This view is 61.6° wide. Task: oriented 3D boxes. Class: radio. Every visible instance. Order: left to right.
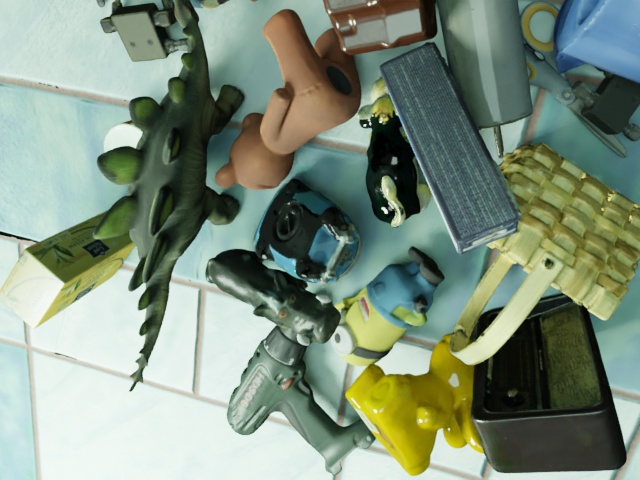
[{"bbox_3d":[0.242,0.148,0.593,0.131,0.229,0.073,-15,105,24],"label":"radio"}]

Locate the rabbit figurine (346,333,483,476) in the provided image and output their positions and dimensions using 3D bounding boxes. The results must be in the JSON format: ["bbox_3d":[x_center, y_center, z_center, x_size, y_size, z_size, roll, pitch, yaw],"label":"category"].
[{"bbox_3d":[0.145,0.194,0.663,0.173,0.122,0.162,-40,85,-21],"label":"rabbit figurine"}]

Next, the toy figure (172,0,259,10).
[{"bbox_3d":[-0.095,-0.300,0.607,0.155,0.058,0.064,-3,115,11],"label":"toy figure"}]

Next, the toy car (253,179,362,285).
[{"bbox_3d":[-0.001,-0.002,0.664,0.162,0.103,0.109,28,94,47],"label":"toy car"}]

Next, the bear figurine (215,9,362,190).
[{"bbox_3d":[-0.045,-0.144,0.625,0.196,0.120,0.132,-31,71,42],"label":"bear figurine"}]

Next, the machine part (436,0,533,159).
[{"bbox_3d":[0.165,-0.203,0.544,0.079,0.079,0.243,-11,108,18],"label":"machine part"}]

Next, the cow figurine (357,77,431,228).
[{"bbox_3d":[0.079,-0.102,0.612,0.068,0.098,0.167,-7,102,21],"label":"cow figurine"}]

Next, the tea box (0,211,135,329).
[{"bbox_3d":[-0.335,0.034,0.731,0.068,0.170,0.098,41,116,-3],"label":"tea box"}]

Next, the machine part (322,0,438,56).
[{"bbox_3d":[0.050,-0.280,0.496,0.087,0.201,0.200,-6,109,20],"label":"machine part"}]

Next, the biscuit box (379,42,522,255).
[{"bbox_3d":[0.123,-0.091,0.520,0.063,0.059,0.203,-22,71,11],"label":"biscuit box"}]

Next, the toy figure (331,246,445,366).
[{"bbox_3d":[0.086,0.094,0.694,0.089,0.082,0.180,40,111,-11],"label":"toy figure"}]

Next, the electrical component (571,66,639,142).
[{"bbox_3d":[0.311,-0.148,0.564,0.094,0.021,0.063,36,92,-9],"label":"electrical component"}]

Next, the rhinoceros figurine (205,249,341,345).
[{"bbox_3d":[-0.057,0.066,0.683,0.191,0.112,0.073,28,81,23],"label":"rhinoceros figurine"}]

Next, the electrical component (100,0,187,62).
[{"bbox_3d":[-0.214,-0.264,0.660,0.102,0.045,0.078,-5,137,19],"label":"electrical component"}]

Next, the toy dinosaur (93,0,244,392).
[{"bbox_3d":[-0.183,-0.046,0.648,0.105,0.198,0.470,12,111,13],"label":"toy dinosaur"}]

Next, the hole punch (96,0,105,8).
[{"bbox_3d":[-0.268,-0.352,0.617,0.116,0.092,0.142,-9,111,21],"label":"hole punch"}]

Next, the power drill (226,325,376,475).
[{"bbox_3d":[-0.014,0.222,0.767,0.207,0.086,0.232,38,107,-6],"label":"power drill"}]
